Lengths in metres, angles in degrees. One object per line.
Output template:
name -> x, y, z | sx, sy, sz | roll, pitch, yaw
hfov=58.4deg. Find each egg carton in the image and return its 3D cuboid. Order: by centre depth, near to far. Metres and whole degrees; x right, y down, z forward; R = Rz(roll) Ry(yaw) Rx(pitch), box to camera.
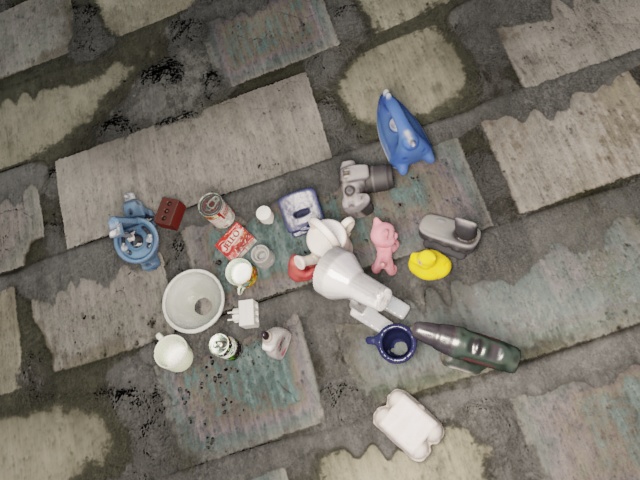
egg carton -> 0.200, 0.415, 1.290 | 0.150, 0.069, 0.107 | 38, 83, 20

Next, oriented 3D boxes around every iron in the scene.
iron -> 0.201, -0.306, 1.485 | 0.118, 0.142, 0.258 | -24, 69, 3

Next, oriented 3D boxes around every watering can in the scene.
watering can -> 0.014, 0.006, 1.392 | 0.100, 0.194, 0.173 | 23, 78, 18

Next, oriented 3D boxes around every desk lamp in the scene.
desk lamp -> 0.099, 0.121, 1.328 | 0.202, 0.214, 0.118 | 30, 80, 19

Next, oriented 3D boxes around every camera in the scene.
camera -> 0.122, -0.143, 1.469 | 0.136, 0.101, 0.143 | -8, 71, 9

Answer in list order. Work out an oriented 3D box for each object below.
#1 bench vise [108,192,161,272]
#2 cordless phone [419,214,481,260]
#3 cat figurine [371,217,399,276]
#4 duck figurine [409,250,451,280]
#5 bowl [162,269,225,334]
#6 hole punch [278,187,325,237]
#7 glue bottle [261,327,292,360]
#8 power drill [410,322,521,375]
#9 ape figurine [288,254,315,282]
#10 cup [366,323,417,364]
bench vise -> -0.504, -0.032, 1.494 | 0.121, 0.220, 0.207 | -35, 69, -1
cordless phone -> 0.306, -0.031, 1.351 | 0.147, 0.185, 0.094 | 16, 76, 16
cat figurine -> 0.156, 0.013, 1.403 | 0.067, 0.118, 0.128 | 1, 73, 12
duck figurine -> 0.265, 0.052, 1.386 | 0.104, 0.086, 0.077 | 9, 74, 14
bowl -> -0.314, 0.162, 1.471 | 0.167, 0.075, 0.167 | -3, 72, 10
hole punch -> -0.044, -0.071, 1.484 | 0.108, 0.091, 0.101 | -20, 70, 5
glue bottle -> -0.111, 0.237, 1.354 | 0.037, 0.173, 0.078 | 13, 75, 15
power drill -> 0.313, 0.239, 1.250 | 0.229, 0.209, 0.076 | 13, 75, 15
ape figurine -> -0.051, 0.065, 1.441 | 0.076, 0.092, 0.077 | -32, 69, 0
cup -> 0.168, 0.246, 1.337 | 0.117, 0.095, 0.092 | 3, 73, 12
